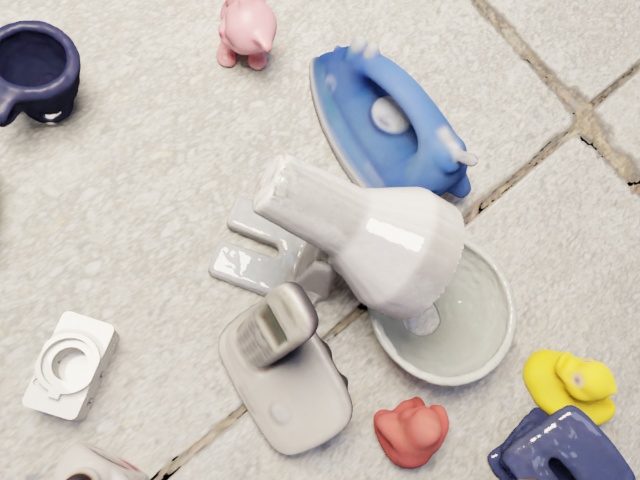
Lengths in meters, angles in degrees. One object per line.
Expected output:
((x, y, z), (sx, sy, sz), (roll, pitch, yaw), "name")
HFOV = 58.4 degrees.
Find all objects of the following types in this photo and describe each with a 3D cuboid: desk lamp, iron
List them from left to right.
((0.005, 0.002, 0.549), (0.203, 0.213, 0.118), (19, 68, -6), "desk lamp")
((0.077, -0.147, 0.656), (0.119, 0.141, 0.258), (-34, 82, -21), "iron")

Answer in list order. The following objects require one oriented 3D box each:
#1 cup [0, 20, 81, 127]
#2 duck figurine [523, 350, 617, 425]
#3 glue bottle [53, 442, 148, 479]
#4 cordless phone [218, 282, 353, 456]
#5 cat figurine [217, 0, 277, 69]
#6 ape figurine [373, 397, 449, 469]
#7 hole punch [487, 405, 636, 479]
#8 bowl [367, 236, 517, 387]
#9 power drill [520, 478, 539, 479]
((-0.296, -0.153, 0.595), (0.092, 0.095, 0.118), (20, 68, -5), "cup")
((0.289, 0.160, 0.630), (0.104, 0.086, 0.078), (39, 68, 2), "duck figurine")
((-0.182, 0.193, 0.461), (0.078, 0.173, 0.037), (26, 68, -3), "glue bottle")
((-0.023, 0.116, 0.518), (0.094, 0.185, 0.147), (-31, 80, -20), "cordless phone")
((-0.084, -0.262, 0.670), (0.067, 0.117, 0.128), (3, 71, -12), "cat figurine")
((0.096, 0.189, 0.572), (0.078, 0.092, 0.076), (17, 68, -7), "ape figurine")
((0.248, 0.239, 0.591), (0.101, 0.091, 0.108), (-36, 82, -21), "hole punch")
((0.123, 0.077, 0.625), (0.167, 0.074, 0.167), (4, 71, -12), "bowl")
((0.185, 0.306, 0.490), (0.076, 0.208, 0.229), (-28, 79, -20), "power drill")
